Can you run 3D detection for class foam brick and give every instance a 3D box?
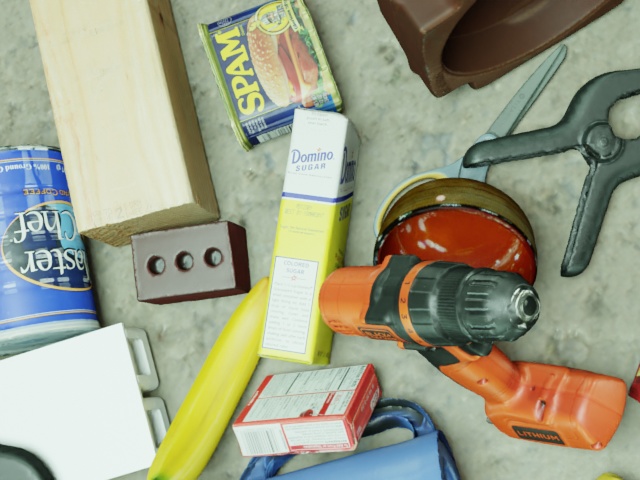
[{"bbox_3d":[-0.096,0.019,0.809,0.078,0.051,0.053,-9,81,8],"label":"foam brick"}]

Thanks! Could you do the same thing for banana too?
[{"bbox_3d":[-0.076,0.115,0.773,0.037,0.070,0.197,31,53,-7],"label":"banana"}]

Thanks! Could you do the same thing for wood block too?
[{"bbox_3d":[-0.149,-0.108,0.814,0.090,0.090,0.206,-15,80,6],"label":"wood block"}]

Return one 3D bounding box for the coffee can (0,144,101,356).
[{"bbox_3d":[-0.228,0.010,0.806,0.103,0.102,0.140,-13,81,7],"label":"coffee can"}]

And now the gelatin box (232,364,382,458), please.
[{"bbox_3d":[-0.008,0.122,0.760,0.089,0.073,0.030,-8,110,21],"label":"gelatin box"}]

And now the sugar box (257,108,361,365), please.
[{"bbox_3d":[-0.005,0.001,0.775,0.048,0.093,0.176,10,85,9],"label":"sugar box"}]

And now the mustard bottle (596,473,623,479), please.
[{"bbox_3d":[0.171,0.259,0.730,0.096,0.058,0.191,42,91,4],"label":"mustard bottle"}]

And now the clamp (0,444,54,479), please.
[{"bbox_3d":[-0.253,0.166,0.760,0.210,0.036,0.164,25,87,9],"label":"clamp"}]

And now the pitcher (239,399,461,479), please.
[{"bbox_3d":[-0.013,0.212,0.742,0.243,0.149,0.145,-14,96,11],"label":"pitcher"}]

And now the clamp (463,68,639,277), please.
[{"bbox_3d":[0.191,-0.072,0.776,0.120,0.039,0.171,40,85,-4],"label":"clamp"}]

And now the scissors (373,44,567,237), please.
[{"bbox_3d":[0.132,-0.050,0.798,0.202,0.016,0.096,-37,80,3],"label":"scissors"}]

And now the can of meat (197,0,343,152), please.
[{"bbox_3d":[-0.036,-0.130,0.816,0.084,0.057,0.102,-20,81,3],"label":"can of meat"}]

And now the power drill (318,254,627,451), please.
[{"bbox_3d":[0.112,0.071,0.686,0.187,0.185,0.057,36,71,-28],"label":"power drill"}]

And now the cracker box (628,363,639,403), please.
[{"bbox_3d":[0.271,0.020,0.679,0.072,0.164,0.214,16,92,5],"label":"cracker box"}]
